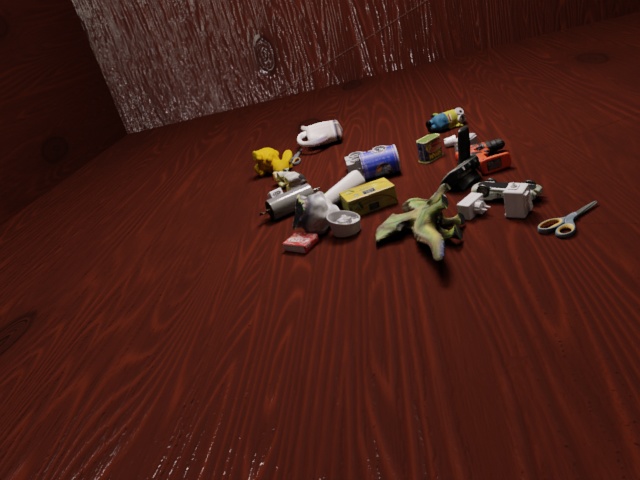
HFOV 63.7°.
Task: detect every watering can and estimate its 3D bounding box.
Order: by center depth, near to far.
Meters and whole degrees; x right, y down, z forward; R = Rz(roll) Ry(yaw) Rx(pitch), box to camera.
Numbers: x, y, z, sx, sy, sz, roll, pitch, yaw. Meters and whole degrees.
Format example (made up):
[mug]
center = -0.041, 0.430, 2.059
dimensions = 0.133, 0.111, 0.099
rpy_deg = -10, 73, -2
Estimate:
[watering can]
center = -0.002, -0.525, 2.500
dimensions = 0.224, 0.102, 0.354
rpy_deg = -13, 26, 4

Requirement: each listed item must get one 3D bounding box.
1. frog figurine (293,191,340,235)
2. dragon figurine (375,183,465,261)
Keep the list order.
[frog figurine]
center = 0.005, -0.082, 1.633
dimensions = 0.159, 0.140, 0.121
rpy_deg = 7, -23, -24
[dragon figurine]
center = 0.265, -0.033, 1.441
dimensions = 0.240, 0.121, 0.418
rpy_deg = -21, 19, 32
